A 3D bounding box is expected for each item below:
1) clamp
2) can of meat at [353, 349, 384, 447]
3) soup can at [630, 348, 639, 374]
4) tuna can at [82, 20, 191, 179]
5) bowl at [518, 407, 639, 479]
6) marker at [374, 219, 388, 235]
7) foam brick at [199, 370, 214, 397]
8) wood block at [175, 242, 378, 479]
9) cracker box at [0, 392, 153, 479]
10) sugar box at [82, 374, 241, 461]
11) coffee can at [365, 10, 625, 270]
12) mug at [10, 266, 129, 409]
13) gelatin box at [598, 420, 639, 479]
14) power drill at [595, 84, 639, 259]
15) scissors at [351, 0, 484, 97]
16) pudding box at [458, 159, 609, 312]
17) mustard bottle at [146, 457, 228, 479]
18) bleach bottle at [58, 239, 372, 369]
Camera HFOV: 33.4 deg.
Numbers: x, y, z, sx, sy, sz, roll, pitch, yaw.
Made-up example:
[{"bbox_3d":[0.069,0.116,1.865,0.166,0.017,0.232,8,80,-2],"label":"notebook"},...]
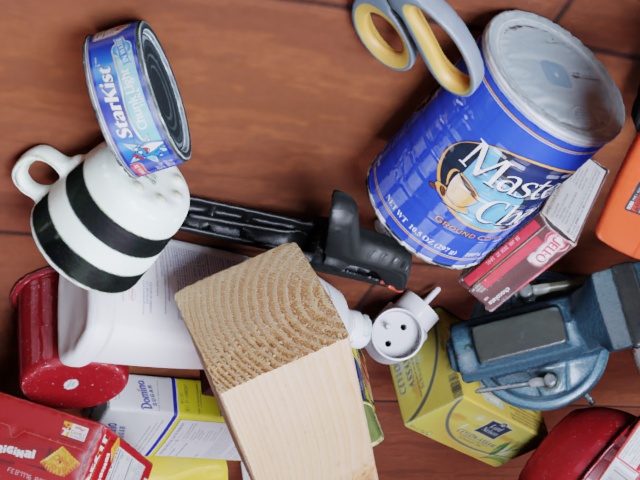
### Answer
[{"bbox_3d":[-0.005,0.001,0.777,0.165,0.036,0.209,4,168,31],"label":"clamp"},{"bbox_3d":[0.017,0.134,0.960,0.057,0.084,0.102,-14,146,4],"label":"can of meat"},{"bbox_3d":[0.340,0.123,1.022,0.068,0.102,0.068,-8,146,-5],"label":"soup can"},{"bbox_3d":[-0.103,-0.080,0.608,0.034,0.086,0.086,-16,146,5],"label":"tuna can"},{"bbox_3d":[0.234,0.210,0.994,0.162,0.055,0.162,-38,152,-25],"label":"bowl"},{"bbox_3d":[0.094,-0.034,0.794,0.121,0.020,0.020,-29,142,26],"label":"marker"},{"bbox_3d":[-0.060,0.107,0.927,0.078,0.051,0.053,13,140,-32],"label":"foam brick"},{"bbox_3d":[-0.025,0.109,0.754,0.090,0.090,0.206,-24,142,-9],"label":"wood block"},{"bbox_3d":[-0.239,0.174,0.864,0.164,0.072,0.214,16,162,7],"label":"cracker box"},{"bbox_3d":[-0.128,0.169,1.006,0.176,0.048,0.093,11,140,-24],"label":"sugar box"},{"bbox_3d":[0.108,-0.061,0.683,0.102,0.103,0.141,10,141,-29],"label":"coffee can"},{"bbox_3d":[-0.178,0.075,0.819,0.117,0.081,0.093,-10,146,-3],"label":"mug"},{"bbox_3d":[0.292,0.186,0.956,0.073,0.030,0.089,-16,138,-52],"label":"gelatin box"},{"bbox_3d":[0.212,-0.079,0.624,0.057,0.187,0.184,19,144,9],"label":"power drill"},{"bbox_3d":[0.022,-0.157,0.582,0.201,0.016,0.096,51,159,-26],"label":"scissors"},{"bbox_3d":[0.155,-0.010,0.769,0.039,0.113,0.090,42,131,-5],"label":"pudding box"},{"bbox_3d":[-0.192,0.243,1.085,0.191,0.058,0.096,-3,148,-11],"label":"mustard bottle"},{"bbox_3d":[-0.068,0.059,0.807,0.250,0.102,0.068,13,145,-31],"label":"bleach bottle"}]
